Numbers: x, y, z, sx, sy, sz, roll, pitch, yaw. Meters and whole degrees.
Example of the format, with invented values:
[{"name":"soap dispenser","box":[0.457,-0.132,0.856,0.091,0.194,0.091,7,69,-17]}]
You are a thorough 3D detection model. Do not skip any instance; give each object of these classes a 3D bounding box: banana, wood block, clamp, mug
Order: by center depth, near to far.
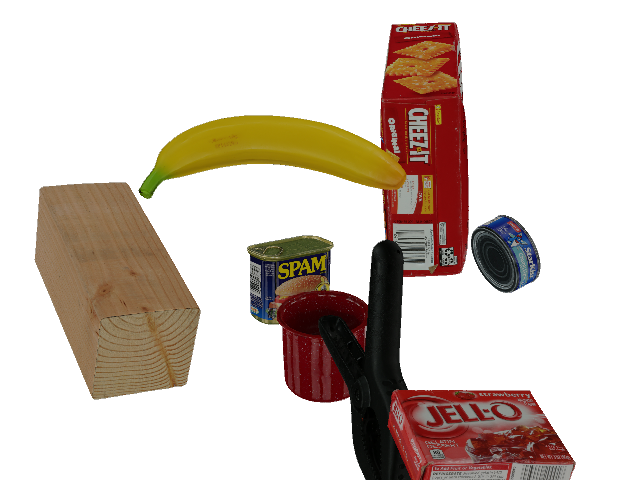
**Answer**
[{"name":"banana","box":[-0.036,-0.063,0.803,0.197,0.069,0.037,-3,-22,-3]},{"name":"clamp","box":[0.047,0.115,0.859,0.036,0.210,0.165,-1,-33,-19]},{"name":"wood block","box":[-0.192,0.039,0.982,0.090,0.091,0.206,-5,36,-28]},{"name":"mug","box":[0.015,0.105,1.065,0.117,0.081,0.093,-8,27,-14]}]

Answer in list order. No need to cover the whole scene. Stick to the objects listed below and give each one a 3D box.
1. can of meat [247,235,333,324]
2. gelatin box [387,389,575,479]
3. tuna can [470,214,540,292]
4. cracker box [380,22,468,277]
[{"name":"can of meat","box":[-0.035,0.046,1.255,0.101,0.084,0.058,-11,20,-35]},{"name":"gelatin box","box":[0.090,0.116,0.612,0.089,0.030,0.073,3,24,-12]},{"name":"tuna can","box":[0.211,0.016,1.224,0.033,0.086,0.086,-26,10,-21]},{"name":"cracker box","box":[0.096,-0.088,0.959,0.072,0.164,0.213,-1,27,8]}]
